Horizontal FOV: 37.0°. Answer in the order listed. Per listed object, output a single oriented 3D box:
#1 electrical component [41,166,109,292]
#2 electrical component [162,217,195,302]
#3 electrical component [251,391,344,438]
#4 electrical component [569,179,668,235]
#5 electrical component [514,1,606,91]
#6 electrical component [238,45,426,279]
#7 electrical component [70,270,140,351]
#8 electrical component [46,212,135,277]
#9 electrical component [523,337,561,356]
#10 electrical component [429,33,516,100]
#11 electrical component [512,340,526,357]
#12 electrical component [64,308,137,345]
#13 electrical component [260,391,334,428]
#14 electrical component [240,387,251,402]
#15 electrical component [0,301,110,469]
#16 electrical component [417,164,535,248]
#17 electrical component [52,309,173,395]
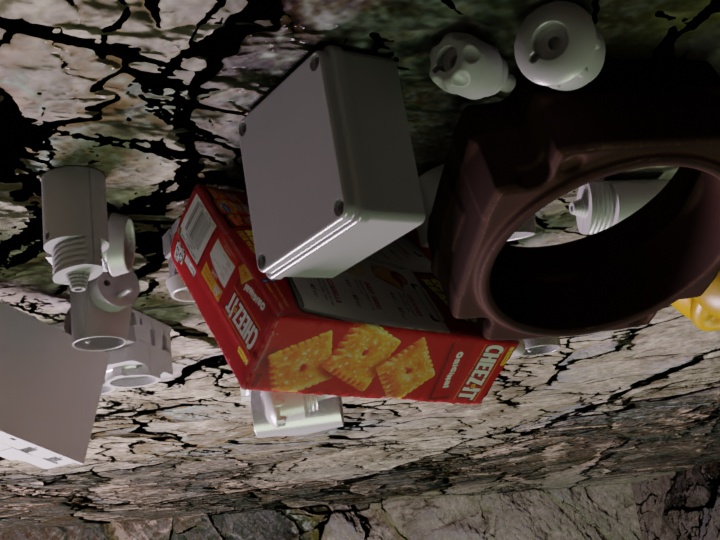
[{"bbox_3d":[-0.193,-0.025,0.732,0.043,0.081,0.043,-7,162,-2],"label":"electrical component"},{"bbox_3d":[-0.131,-0.007,0.853,0.048,0.055,0.066,3,160,-28],"label":"electrical component"},{"bbox_3d":[-0.054,0.127,0.966,0.077,0.043,0.079,-8,163,1],"label":"electrical component"},{"bbox_3d":[0.209,-0.051,0.873,0.081,0.043,0.043,-3,161,-14],"label":"electrical component"},{"bbox_3d":[0.120,-0.124,0.618,0.048,0.048,0.062,-18,166,29],"label":"electrical component"},{"bbox_3d":[-0.020,-0.061,0.648,0.056,0.108,0.109,2,160,-35],"label":"electrical component"},{"bbox_3d":[-0.203,0.018,0.864,0.043,0.077,0.079,8,156,-38],"label":"electrical component"},{"bbox_3d":[-0.200,-0.019,0.806,0.055,0.048,0.066,0,162,0],"label":"electrical component"},{"bbox_3d":[0.175,0.041,1.086,0.043,0.077,0.079,-10,162,8],"label":"electrical component"},{"bbox_3d":[0.070,-0.117,0.632,0.035,0.035,0.061,-22,159,39],"label":"electrical component"},{"bbox_3d":[0.051,0.044,1.002,0.186,0.105,0.060,-14,161,21],"label":"electrical component"},{"bbox_3d":[-0.244,0.052,1.005,0.066,0.048,0.055,-14,167,13],"label":"electrical component"},{"bbox_3d":[-0.051,0.103,0.896,0.062,0.048,0.048,-11,163,-10],"label":"electrical component"},{"bbox_3d":[-0.083,0.053,0.974,0.060,0.105,0.186,-5,162,-7],"label":"electrical component"},{"bbox_3d":[-0.316,0.090,0.918,0.060,0.105,0.186,-18,142,37],"label":"electrical component"},{"bbox_3d":[0.090,-0.049,0.839,0.099,0.064,0.099,-6,176,0],"label":"electrical component"},{"bbox_3d":[-0.276,0.092,1.087,0.150,0.061,0.089,-12,161,14],"label":"electrical component"}]
